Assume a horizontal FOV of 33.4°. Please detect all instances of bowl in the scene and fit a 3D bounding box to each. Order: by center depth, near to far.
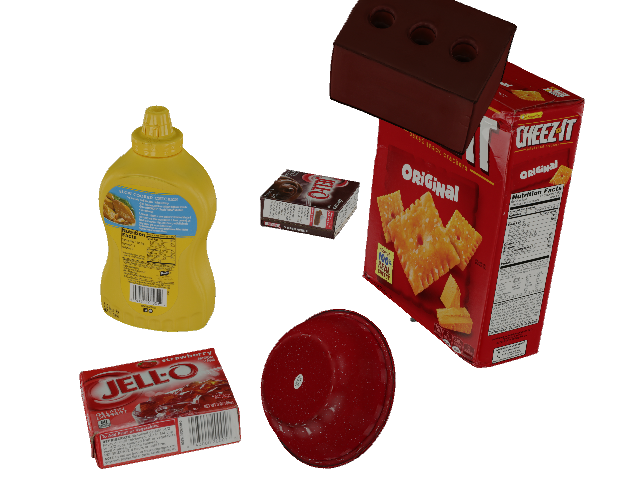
[{"bbox_3d":[-0.006,0.142,1.058,0.162,0.162,0.055,0,-14,40],"label":"bowl"}]

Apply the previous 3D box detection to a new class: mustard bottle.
[{"bbox_3d":[-0.135,-0.019,0.884,0.096,0.192,0.058,9,29,10],"label":"mustard bottle"}]

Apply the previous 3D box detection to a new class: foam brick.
[{"bbox_3d":[0.050,-0.089,0.534,0.078,0.053,0.051,24,-22,12],"label":"foam brick"}]

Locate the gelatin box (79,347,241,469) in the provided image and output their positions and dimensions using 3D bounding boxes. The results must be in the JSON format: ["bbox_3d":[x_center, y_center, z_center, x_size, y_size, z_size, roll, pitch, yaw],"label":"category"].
[{"bbox_3d":[-0.100,0.101,0.659,0.089,0.030,0.073,-8,25,-15],"label":"gelatin box"}]

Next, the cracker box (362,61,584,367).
[{"bbox_3d":[0.108,-0.033,0.830,0.072,0.214,0.164,-13,32,-28],"label":"cracker box"}]

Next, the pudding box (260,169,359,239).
[{"bbox_3d":[-0.011,-0.042,1.205,0.090,0.039,0.113,10,24,11],"label":"pudding box"}]

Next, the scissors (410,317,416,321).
[{"bbox_3d":[0.157,0.054,1.293,0.201,0.016,0.096,-8,39,-37],"label":"scissors"}]
